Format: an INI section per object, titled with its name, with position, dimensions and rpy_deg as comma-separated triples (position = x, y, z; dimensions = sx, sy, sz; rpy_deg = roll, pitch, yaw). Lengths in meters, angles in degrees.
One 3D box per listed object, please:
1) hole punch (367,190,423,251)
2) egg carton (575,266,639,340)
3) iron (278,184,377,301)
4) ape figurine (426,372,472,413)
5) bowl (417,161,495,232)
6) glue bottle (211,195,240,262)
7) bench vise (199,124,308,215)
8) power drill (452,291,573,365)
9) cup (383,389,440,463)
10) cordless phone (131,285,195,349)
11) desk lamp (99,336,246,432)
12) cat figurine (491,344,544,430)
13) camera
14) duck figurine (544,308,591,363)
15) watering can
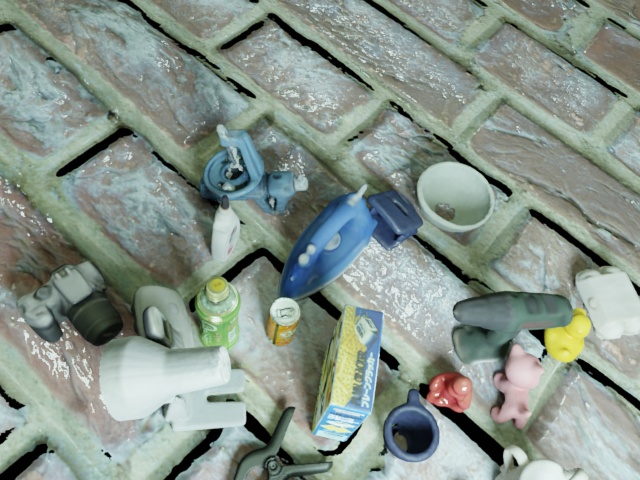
[hole punch]
position = 0.149, -0.053, 1.163
dimensions = 0.101, 0.091, 0.108
rpy_deg = -32, 70, -23
[egg carton]
position = 0.577, 0.124, 1.145
dimensions = 0.107, 0.069, 0.150
rpy_deg = -8, 63, -13
[iron]
position = 0.010, 0.004, 1.080
dimensions = 0.118, 0.141, 0.259
rpy_deg = 35, 62, 11
[ape figurine]
position = 0.236, 0.261, 1.001
dimensions = 0.076, 0.092, 0.077
rpy_deg = -28, 69, -22
[bowl]
position = 0.276, -0.079, 1.208
dimensions = 0.167, 0.075, 0.167
rpy_deg = 4, 60, -7
[glue bottle]
position = -0.174, -0.030, 1.051
dimensions = 0.037, 0.173, 0.078
rpy_deg = 18, 60, 1
[bench vise]
position = -0.128, -0.145, 1.096
dimensions = 0.208, 0.220, 0.121
rpy_deg = -8, 62, -13
[power drill]
position = 0.312, 0.151, 1.007
dimensions = 0.230, 0.208, 0.075
rpy_deg = -5, 62, -12
[cup]
position = 0.143, 0.314, 0.954
dimensions = 0.091, 0.095, 0.118
rpy_deg = 10, 60, -3
[cordless phone]
position = -0.264, 0.127, 0.941
dimensions = 0.094, 0.185, 0.147
rpy_deg = -15, 64, -16
[desk lamp]
position = -0.215, 0.219, 0.881
dimensions = 0.203, 0.213, 0.118
rpy_deg = -2, 61, -10
[cat figurine]
position = 0.354, 0.255, 1.008
dimensions = 0.067, 0.118, 0.128
rpy_deg = 11, 60, -2
[camera]
position = -0.413, 0.119, 0.970
dimensions = 0.143, 0.101, 0.136
rpy_deg = -38, 73, -25
[duck figurine]
position = 0.479, 0.177, 1.091
dimensions = 0.077, 0.086, 0.105
rpy_deg = 25, 60, 6
[watering can]
position = 0.353, 0.398, 0.883
dimensions = 0.172, 0.194, 0.101
rpy_deg = 36, 62, 12
